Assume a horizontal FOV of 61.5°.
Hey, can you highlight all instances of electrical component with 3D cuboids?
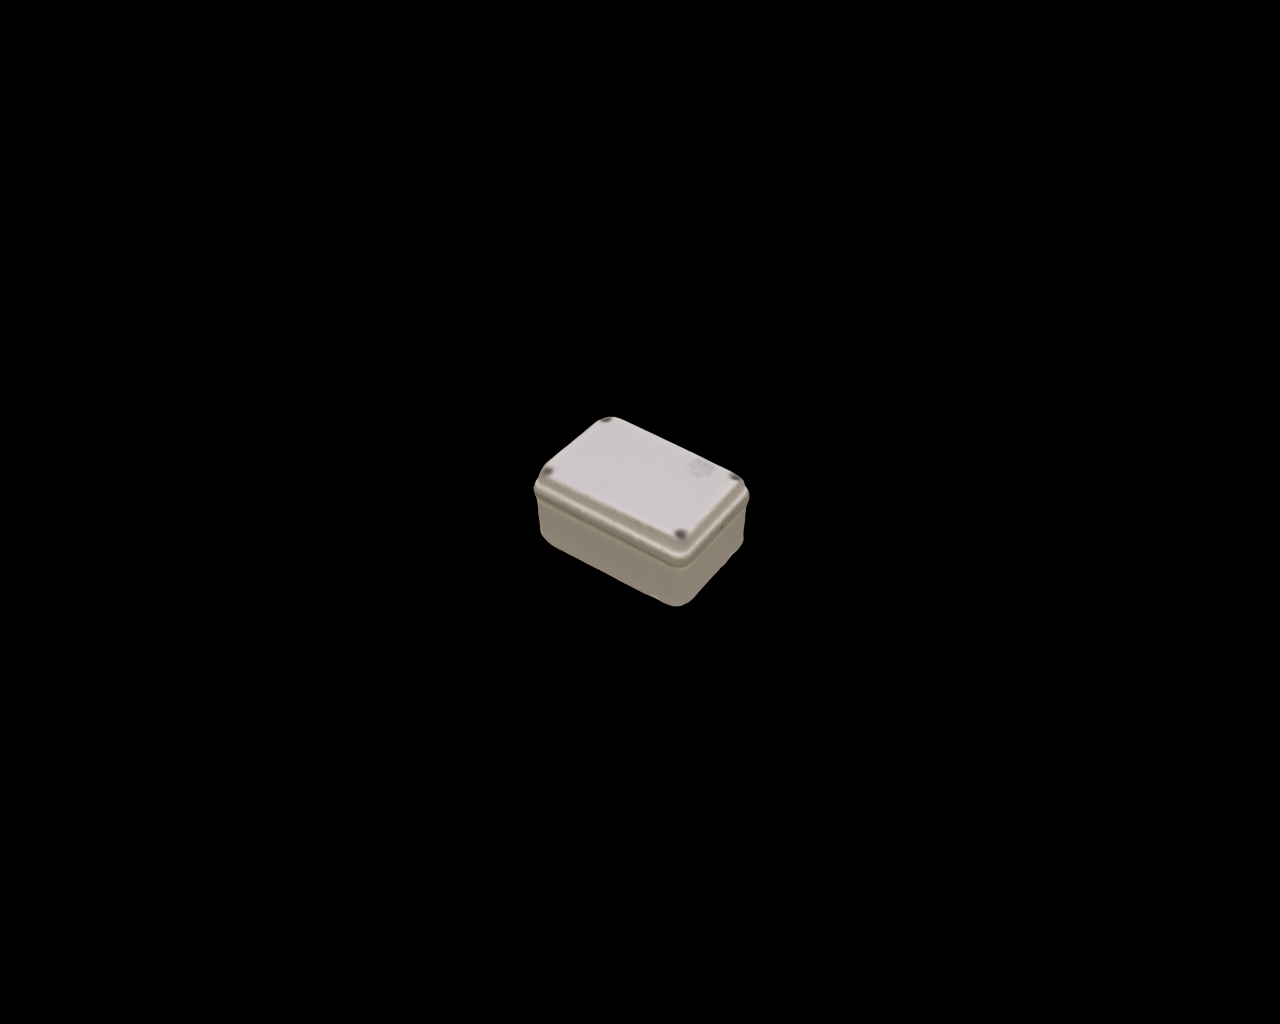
[{"bbox_3d":[0.001,-0.003,0.650,0.113,0.057,0.078,27,50,25],"label":"electrical component"}]
